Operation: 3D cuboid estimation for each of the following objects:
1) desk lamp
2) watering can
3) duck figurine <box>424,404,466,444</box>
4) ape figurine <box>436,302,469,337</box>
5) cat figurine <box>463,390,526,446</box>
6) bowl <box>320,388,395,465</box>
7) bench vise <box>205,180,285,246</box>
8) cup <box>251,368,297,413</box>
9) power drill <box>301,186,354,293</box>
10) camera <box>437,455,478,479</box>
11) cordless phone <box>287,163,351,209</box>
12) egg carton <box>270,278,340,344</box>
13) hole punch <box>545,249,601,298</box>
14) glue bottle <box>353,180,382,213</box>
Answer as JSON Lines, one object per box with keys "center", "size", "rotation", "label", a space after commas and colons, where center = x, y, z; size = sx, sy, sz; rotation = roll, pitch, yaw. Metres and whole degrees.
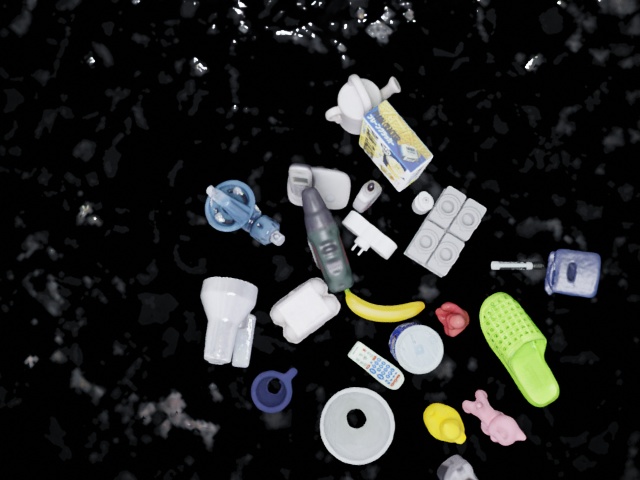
{"center": [-0.199, 0.185, 1.255], "size": [0.118, 0.213, 0.203], "rotation": [6, 85, 2], "label": "desk lamp"}
{"center": [0.096, -0.321, 1.307], "size": [0.173, 0.194, 0.101], "rotation": [-45, 85, -3], "label": "watering can"}
{"center": [0.284, 0.419, 1.290], "size": [0.104, 0.086, 0.077], "rotation": [41, 87, 4], "label": "duck figurine"}
{"center": [0.307, 0.183, 1.308], "size": [0.076, 0.092, 0.078], "rotation": [9, 85, 2], "label": "ape figurine"}
{"center": [0.389, 0.404, 1.274], "size": [0.067, 0.118, 0.128], "rotation": [-44, 85, -3], "label": "cat figurine"}
{"center": [0.083, 0.415, 1.299], "size": [0.167, 0.075, 0.167], "rotation": [0, 85, 1], "label": "bowl"}
{"center": [-0.169, -0.069, 1.275], "size": [0.207, 0.220, 0.121], "rotation": [16, 85, 3], "label": "bench vise"}
{"center": [-0.096, 0.328, 1.299], "size": [0.118, 0.095, 0.091], "rotation": [-43, 85, -3], "label": "cup"}
{"center": [0.012, 0.005, 1.271], "size": [0.075, 0.208, 0.230], "rotation": [-21, 85, -1], "label": "power drill"}
{"center": [0.302, 0.579, 1.267], "size": [0.137, 0.101, 0.143], "rotation": [-32, 85, -2], "label": "camera"}
{"center": [-0.004, -0.129, 1.295], "size": [0.147, 0.185, 0.094], "rotation": [4, 85, 2], "label": "cordless phone"}
{"center": [-0.035, 0.161, 1.327], "size": [0.150, 0.069, 0.107], "rotation": [-38, 85, -3], "label": "egg carton"}
{"center": [0.578, 0.078, 1.314], "size": [0.101, 0.091, 0.109], "rotation": [9, 85, 2], "label": "hole punch"}
{"center": [0.110, -0.107, 1.297], "size": [0.037, 0.173, 0.078], "rotation": [40, 87, 5], "label": "glue bottle"}
